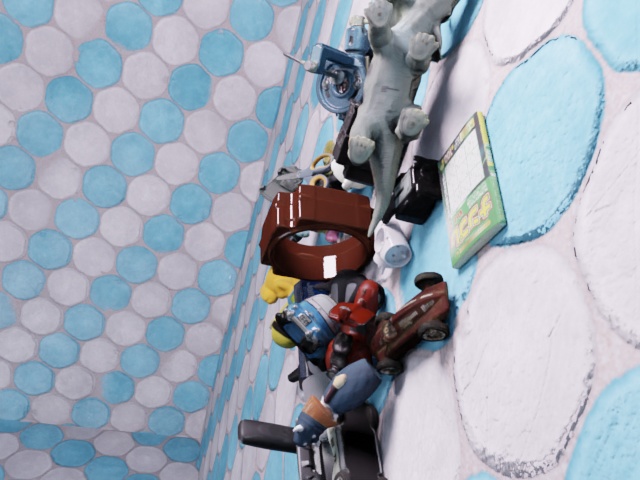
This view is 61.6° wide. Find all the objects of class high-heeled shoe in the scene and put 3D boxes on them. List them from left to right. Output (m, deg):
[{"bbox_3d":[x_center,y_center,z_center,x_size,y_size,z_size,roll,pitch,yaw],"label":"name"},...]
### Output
[{"bbox_3d":[0.046,0.177,1.000,0.145,0.086,0.248,-3,94,44],"label":"high-heeled shoe"}]

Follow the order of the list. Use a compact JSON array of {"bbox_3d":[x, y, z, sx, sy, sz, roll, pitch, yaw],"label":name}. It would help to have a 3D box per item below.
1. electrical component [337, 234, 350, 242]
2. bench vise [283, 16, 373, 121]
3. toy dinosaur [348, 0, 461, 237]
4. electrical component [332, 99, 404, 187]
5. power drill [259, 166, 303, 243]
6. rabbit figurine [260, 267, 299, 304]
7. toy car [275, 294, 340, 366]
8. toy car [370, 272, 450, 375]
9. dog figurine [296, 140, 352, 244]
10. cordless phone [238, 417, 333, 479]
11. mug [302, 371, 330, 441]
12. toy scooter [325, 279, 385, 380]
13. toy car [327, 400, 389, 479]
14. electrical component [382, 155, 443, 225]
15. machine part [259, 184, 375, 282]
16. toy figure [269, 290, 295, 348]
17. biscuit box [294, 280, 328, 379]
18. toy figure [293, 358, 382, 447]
[{"bbox_3d":[0.052,0.022,1.129,0.094,0.021,0.063,-92,20,-45],"label":"electrical component"},{"bbox_3d":[0.046,-0.352,1.083,0.240,0.129,0.223,-8,-62,-57],"label":"bench vise"},{"bbox_3d":[0.112,-0.214,0.812,0.192,0.131,0.404,-29,-45,-75],"label":"toy dinosaur"},{"bbox_3d":[0.088,-0.165,0.944,0.058,0.115,0.134,-97,23,-63],"label":"electrical component"},{"bbox_3d":[-0.077,-0.066,1.316,0.232,0.086,0.207,-47,-36,-16],"label":"power drill"},{"bbox_3d":[-0.056,0.121,1.352,0.162,0.122,0.173,-62,33,23],"label":"rabbit figurine"},{"bbox_3d":[-0.010,0.141,0.923,0.103,0.109,0.161,-42,-20,-13],"label":"toy car"},{"bbox_3d":[0.118,0.117,0.740,0.202,0.053,0.089,119,160,-55],"label":"toy car"},{"bbox_3d":[0.020,-0.110,1.197,0.192,0.108,0.219,-118,46,-72],"label":"dog figurine"},{"bbox_3d":[-0.054,0.376,0.941,0.147,0.184,0.088,-97,27,-53],"label":"cordless phone"},{"bbox_3d":[0.022,0.290,0.944,0.109,0.081,0.107,-53,40,46],"label":"mug"},{"bbox_3d":[0.048,0.151,0.844,0.135,0.075,0.183,12,-87,-67],"label":"toy scooter"},{"bbox_3d":[0.052,0.315,0.791,0.202,0.073,0.056,-97,23,-51],"label":"toy car"},{"bbox_3d":[0.137,-0.061,0.808,0.119,0.048,0.075,118,159,-50],"label":"electrical component"},{"bbox_3d":[-0.002,-0.003,0.992,0.201,0.201,0.087,119,155,-50],"label":"machine part"},{"bbox_3d":[-0.049,0.167,1.230,0.180,0.082,0.089,-50,25,16],"label":"toy figure"},{"bbox_3d":[-0.014,0.182,1.114,0.063,0.059,0.202,135,132,-68],"label":"biscuit box"},{"bbox_3d":[0.021,0.237,0.778,0.154,0.064,0.058,-40,6,-1],"label":"toy figure"}]
